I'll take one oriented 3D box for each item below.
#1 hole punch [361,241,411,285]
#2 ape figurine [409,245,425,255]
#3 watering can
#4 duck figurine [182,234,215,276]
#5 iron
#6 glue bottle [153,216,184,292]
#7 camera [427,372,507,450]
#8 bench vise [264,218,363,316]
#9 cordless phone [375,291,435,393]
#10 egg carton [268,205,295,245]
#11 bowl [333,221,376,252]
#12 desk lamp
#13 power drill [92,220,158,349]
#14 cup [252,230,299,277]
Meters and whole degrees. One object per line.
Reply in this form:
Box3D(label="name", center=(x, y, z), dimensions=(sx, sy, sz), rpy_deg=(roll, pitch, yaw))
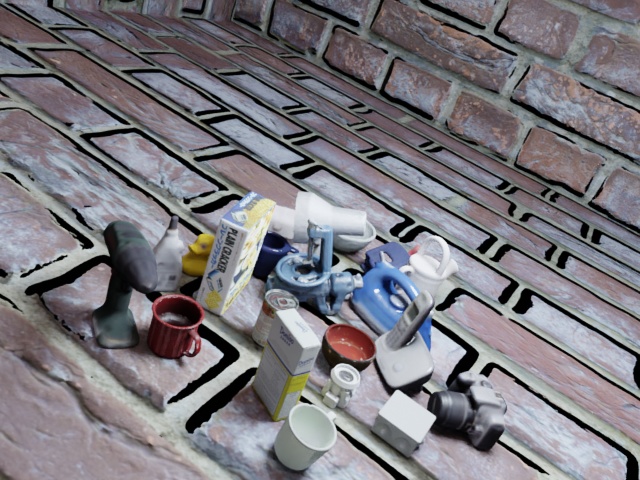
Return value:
Box3D(label="hole punch", center=(0.176, 0.062, 1.506), dimensions=(0.101, 0.091, 0.108), rpy_deg=(2, 34, -34))
Box3D(label="ape figurine", center=(0.257, 0.056, 1.573), dimensions=(0.078, 0.092, 0.076), rpy_deg=(6, 32, -28))
Box3D(label="watering can", center=(0.269, 0.076, 1.439), dimensions=(0.100, 0.194, 0.173), rpy_deg=(38, 32, 27))
Box3D(label="duck figurine", center=(-0.254, 0.025, 1.263), dimensions=(0.077, 0.086, 0.105), rpy_deg=(39, 32, 28))
Box3D(label="iron", center=(0.186, 0.148, 1.310), dimensions=(0.119, 0.141, 0.257), rpy_deg=(-7, 40, -43))
Box3D(label="glue bottle", center=(-0.303, 0.026, 1.134), dimensions=(0.078, 0.173, 0.037), rpy_deg=(5, 32, -29))
Box3D(label="camera", center=(0.283, 0.319, 1.125), dimensions=(0.137, 0.101, 0.143), rpy_deg=(14, 29, -15))
Box3D(label="bench vise", center=(0.000, 0.051, 1.260), dimensions=(0.208, 0.220, 0.121), rpy_deg=(1, 34, -34))
Box3D(label="cordless phone", center=(0.190, 0.205, 1.166), dimensions=(0.094, 0.185, 0.147), rpy_deg=(9, 31, -23))
Box3D(label="egg carton", center=(-0.120, -0.043, 1.497), dimensions=(0.150, 0.069, 0.107), rpy_deg=(15, 29, -15))
Box3D(label="bowl", center=(0.066, -0.017, 1.580), dimensions=(0.167, 0.075, 0.167), rpy_deg=(17, 28, -10))
Box3D(label="desk lamp", center=(0.012, 0.005, 1.356), dimensions=(0.203, 0.213, 0.118), rpy_deg=(20, 28, -5))
Box3D(label="power drill", center=(-0.333, 0.079, 0.982), dimensions=(0.076, 0.208, 0.229), rpy_deg=(2, 34, -33))
Box3D(label="cup", center=(-0.114, 0.041, 1.328), dimensions=(0.118, 0.095, 0.091), rpy_deg=(17, 28, -10))
